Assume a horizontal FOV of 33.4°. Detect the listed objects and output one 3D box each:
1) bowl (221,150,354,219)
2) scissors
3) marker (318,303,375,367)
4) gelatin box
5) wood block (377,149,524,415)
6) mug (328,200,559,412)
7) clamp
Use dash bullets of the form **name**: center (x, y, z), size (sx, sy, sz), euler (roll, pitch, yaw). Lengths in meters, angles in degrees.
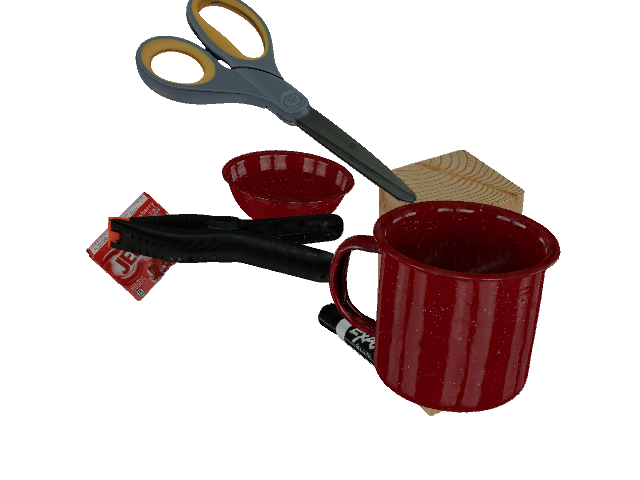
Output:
- **bowl**: center (-0.042, -0.056, 1.305), size (0.162, 0.055, 0.162), euler (5, 26, -3)
- **scissors**: center (-0.037, -0.077, 0.638), size (0.096, 0.202, 0.016), euler (-26, -28, -19)
- **marker**: center (0.034, 0.074, 0.749), size (0.020, 0.020, 0.121), euler (0, 20, -32)
- **gelatin box**: center (-0.186, 0.007, 1.112), size (0.073, 0.089, 0.030), euler (47, -6, -28)
- **wood block**: center (0.110, 0.038, 0.939), size (0.090, 0.206, 0.091), euler (-18, 37, -24)
- **mug**: center (0.059, 0.032, 0.552), size (0.117, 0.081, 0.093), euler (12, 26, 17)
- **clamp**: center (-0.077, 0.001, 0.907), size (0.210, 0.036, 0.164), euler (2, 13, -5)
